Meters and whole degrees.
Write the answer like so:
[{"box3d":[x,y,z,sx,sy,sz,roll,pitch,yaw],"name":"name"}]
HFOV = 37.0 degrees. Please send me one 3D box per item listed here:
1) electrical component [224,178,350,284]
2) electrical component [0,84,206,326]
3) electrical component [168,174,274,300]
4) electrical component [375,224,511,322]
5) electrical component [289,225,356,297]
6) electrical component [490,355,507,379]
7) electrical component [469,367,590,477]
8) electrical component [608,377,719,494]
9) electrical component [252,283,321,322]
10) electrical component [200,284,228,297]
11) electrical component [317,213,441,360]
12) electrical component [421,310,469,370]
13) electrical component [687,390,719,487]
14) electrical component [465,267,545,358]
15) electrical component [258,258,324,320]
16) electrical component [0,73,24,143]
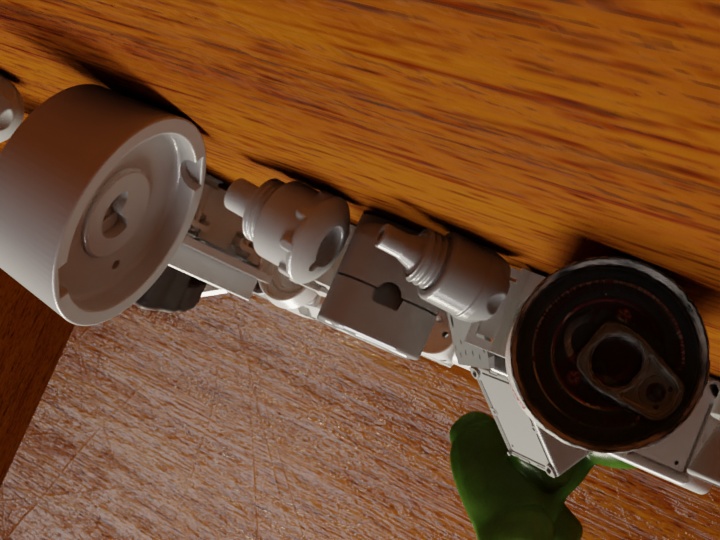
[{"box3d":[-0.039,-0.025,0.538,0.062,0.048,0.048,29,178,23],"name":"electrical component"},{"box3d":[-0.129,-0.035,0.506,0.060,0.108,0.108,29,177,16],"name":"electrical component"},{"box3d":[-0.118,-0.034,0.702,0.121,0.063,0.079,27,175,-35],"name":"electrical component"},{"box3d":[0.035,-0.002,0.481,0.061,0.035,0.035,27,175,-16],"name":"electrical component"},{"box3d":[0.000,0.000,0.644,0.081,0.042,0.064,22,172,10],"name":"electrical component"},{"box3d":[0.123,0.052,0.582,0.076,0.047,0.083,21,175,29],"name":"electrical component"},{"box3d":[0.133,0.096,0.761,0.062,0.061,0.096,15,134,64],"name":"electrical component"},{"box3d":[0.168,0.085,0.635,0.096,0.061,0.061,21,175,34],"name":"electrical component"},{"box3d":[-0.062,0.000,0.881,0.095,0.053,0.059,21,175,34],"name":"electrical component"},{"box3d":[-0.132,-0.018,0.915,0.042,0.081,0.063,-8,136,12],"name":"electrical component"},{"box3d":[0.014,0.009,0.557,0.054,0.059,0.095,24,176,-1],"name":"electrical component"},{"box3d":[0.083,0.062,0.916,0.079,0.044,0.077,23,175,15],"name":"electrical component"},{"box3d":[0.200,0.088,0.554,0.045,0.055,0.045,24,176,2],"name":"electrical component"},{"box3d":[0.097,0.031,0.510,0.081,0.042,0.064,22,177,25],"name":"electrical component"},{"box3d":[-0.039,0.005,0.793,0.078,0.058,0.057,11,170,34],"name":"electrical component"},{"box3d":[-0.224,-0.097,0.648,0.043,0.043,0.062,24,177,-5],"name":"electrical component"}]
